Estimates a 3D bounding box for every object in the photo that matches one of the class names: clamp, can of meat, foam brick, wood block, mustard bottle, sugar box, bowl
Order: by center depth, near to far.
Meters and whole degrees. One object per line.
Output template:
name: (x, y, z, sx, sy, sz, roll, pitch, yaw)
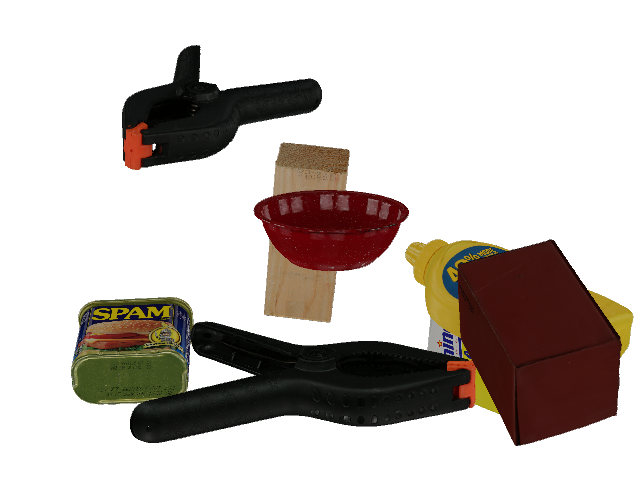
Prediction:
foam brick: (0.101, 0.046, 0.503, 0.051, 0.053, 0.078, -13, 39, -6)
clamp: (-0.007, 0.087, 0.694, 0.210, 0.036, 0.164, -1, 16, 0)
clamp: (-0.092, -0.098, 0.759, 0.120, 0.039, 0.171, 19, 31, 31)
mustard bottle: (0.141, 0.047, 0.841, 0.096, 0.058, 0.192, -28, 41, -32)
can of meat: (-0.161, 0.096, 0.921, 0.102, 0.057, 0.084, -2, 29, -4)
bowl: (0.011, -0.008, 1.112, 0.162, 0.055, 0.162, 0, 17, 0)
sugar box: (0.193, 0.137, 1.160, 0.048, 0.093, 0.177, -10, 18, -43)
wood block: (-0.018, -0.011, 1.367, 0.090, 0.206, 0.090, 6, 25, 1)
